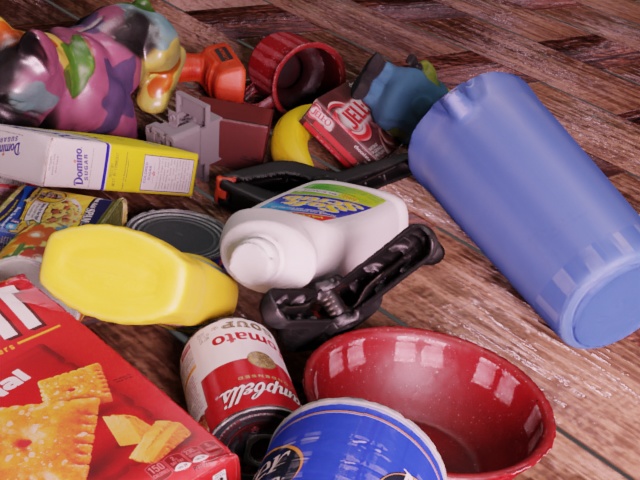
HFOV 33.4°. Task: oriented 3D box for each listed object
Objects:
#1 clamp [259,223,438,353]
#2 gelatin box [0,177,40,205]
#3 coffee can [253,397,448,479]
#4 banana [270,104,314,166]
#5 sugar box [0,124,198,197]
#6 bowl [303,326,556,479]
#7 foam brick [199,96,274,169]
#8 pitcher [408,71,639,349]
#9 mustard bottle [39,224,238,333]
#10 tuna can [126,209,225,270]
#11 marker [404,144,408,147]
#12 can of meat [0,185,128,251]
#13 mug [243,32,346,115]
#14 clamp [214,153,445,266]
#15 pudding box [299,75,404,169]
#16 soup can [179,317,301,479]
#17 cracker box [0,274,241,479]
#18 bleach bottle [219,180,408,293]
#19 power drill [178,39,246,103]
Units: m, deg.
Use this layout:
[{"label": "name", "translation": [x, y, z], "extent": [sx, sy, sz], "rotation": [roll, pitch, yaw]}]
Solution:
[{"label": "clamp", "translation": [0.002, 0.046, 0.713], "extent": [0.120, 0.172, 0.039], "rotation": [-16, 71, -21]}, {"label": "gelatin box", "translation": [-0.287, -0.053, 0.918], "extent": [0.089, 0.030, 0.073], "rotation": [6, 29, -10]}, {"label": "coffee can", "translation": [0.003, 0.158, 0.530], "extent": [0.103, 0.103, 0.140], "rotation": [15, 27, 9]}, {"label": "banana", "translation": [-0.016, -0.106, 1.117], "extent": [0.069, 0.037, 0.197], "rotation": [37, 27, -13]}, {"label": "sugar box", "translation": [-0.194, -0.068, 0.896], "extent": [0.093, 0.048, 0.175], "rotation": [13, 4, 32]}, {"label": "bowl", "translation": [0.064, 0.120, 0.680], "extent": [0.162, 0.055, 0.162], "rotation": [8, 27, -4]}, {"label": "foam brick", "translation": [-0.090, -0.106, 1.066], "extent": [0.078, 0.053, 0.051], "rotation": [11, 27, -3]}, {"label": "pitcher", "translation": [0.191, -0.021, 0.912], "extent": [0.149, 0.145, 0.243], "rotation": [-5, 42, -28]}, {"label": "mustard bottle", "translation": [-0.107, 0.031, 0.724], "extent": [0.096, 0.058, 0.191], "rotation": [10, -5, 12]}, {"label": "tuna can", "translation": [-0.114, 0.009, 0.854], "extent": [0.086, 0.034, 0.086], "rotation": [8, 27, -4]}, {"label": "marker", "translation": [0.094, -0.115, 1.187], "extent": [0.121, 0.020, 0.020], "rotation": [27, 31, 29]}, {"label": "can of meat", "translation": [-0.202, 0.001, 0.815], "extent": [0.084, 0.057, 0.102], "rotation": [10, 26, 3]}, {"label": "mug", "translation": [-0.039, -0.181, 1.207], "extent": [0.117, 0.093, 0.082], "rotation": [-38, 37, -10]}, {"label": "clamp", "translation": [0.009, -0.044, 0.992], "extent": [0.210, 0.036, 0.164], "rotation": [8, 34, -2]}, {"label": "pudding box", "translation": [0.040, -0.119, 1.116], "extent": [0.090, 0.039, 0.113], "rotation": [46, 31, 3]}, {"label": "soup can", "translation": [-0.048, 0.102, 0.662], "extent": [0.068, 0.068, 0.102], "rotation": [2, 27, -17]}, {"label": "cracker box", "translation": [-0.171, 0.115, 0.571], "extent": [0.163, 0.072, 0.214], "rotation": [-24, 43, -38]}, {"label": "bleach bottle", "translation": [-0.005, 0.001, 0.803], "extent": [0.103, 0.068, 0.250], "rotation": [14, 11, 13]}, {"label": "power drill", "translation": [-0.180, -0.179, 1.170], "extent": [0.187, 0.057, 0.184], "rotation": [1, 28, -19]}]
